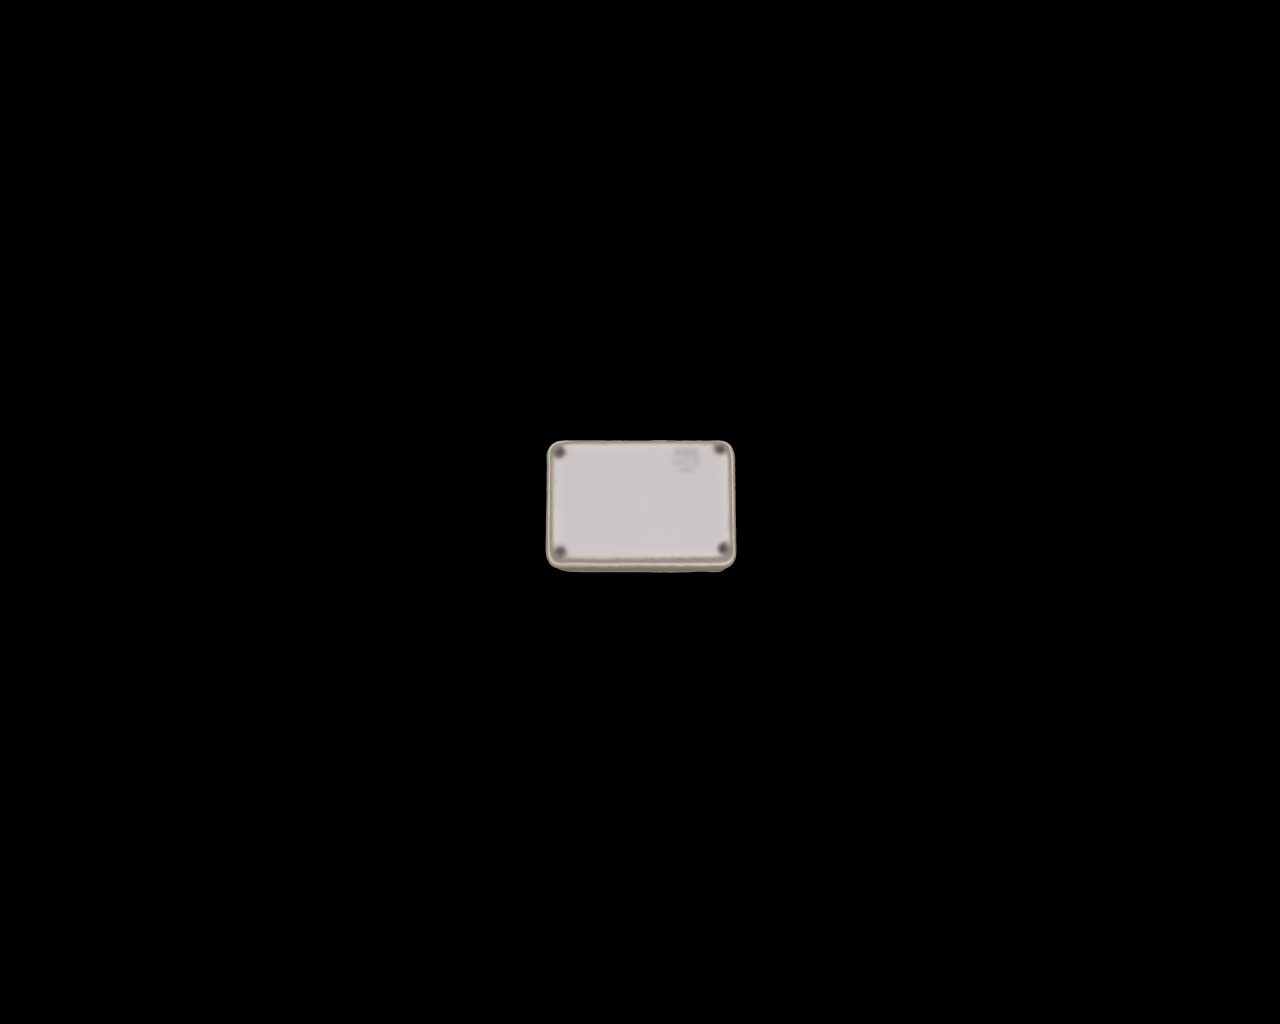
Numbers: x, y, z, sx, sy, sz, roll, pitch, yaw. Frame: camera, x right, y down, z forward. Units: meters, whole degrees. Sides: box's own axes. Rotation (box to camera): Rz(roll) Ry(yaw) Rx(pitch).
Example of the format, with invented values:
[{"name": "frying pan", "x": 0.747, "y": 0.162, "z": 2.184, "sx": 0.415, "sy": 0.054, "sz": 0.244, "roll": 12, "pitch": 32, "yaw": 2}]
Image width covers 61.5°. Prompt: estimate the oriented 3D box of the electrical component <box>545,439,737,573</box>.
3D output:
[{"name": "electrical component", "x": 0.001, "y": -0.003, "z": 0.650, "sx": 0.113, "sy": 0.078, "sz": 0.057, "roll": 0, "pitch": -9, "yaw": 0}]
